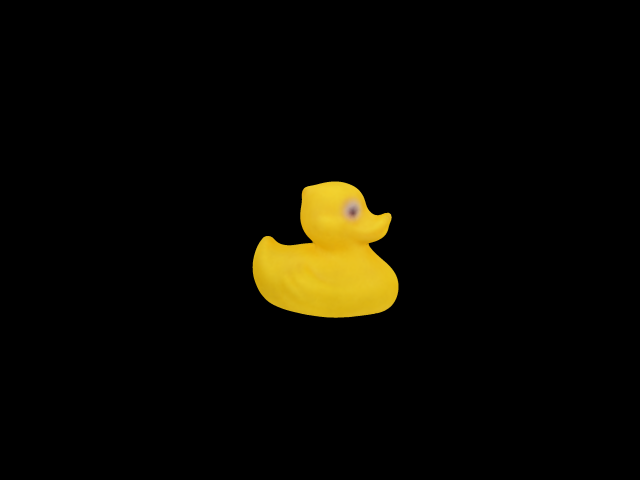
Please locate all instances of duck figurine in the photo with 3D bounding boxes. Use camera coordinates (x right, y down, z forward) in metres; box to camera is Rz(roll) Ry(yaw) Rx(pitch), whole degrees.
[{"bbox_3d":[0.004,0.001,0.400,0.104,0.086,0.077,4,19,12],"label":"duck figurine"}]
